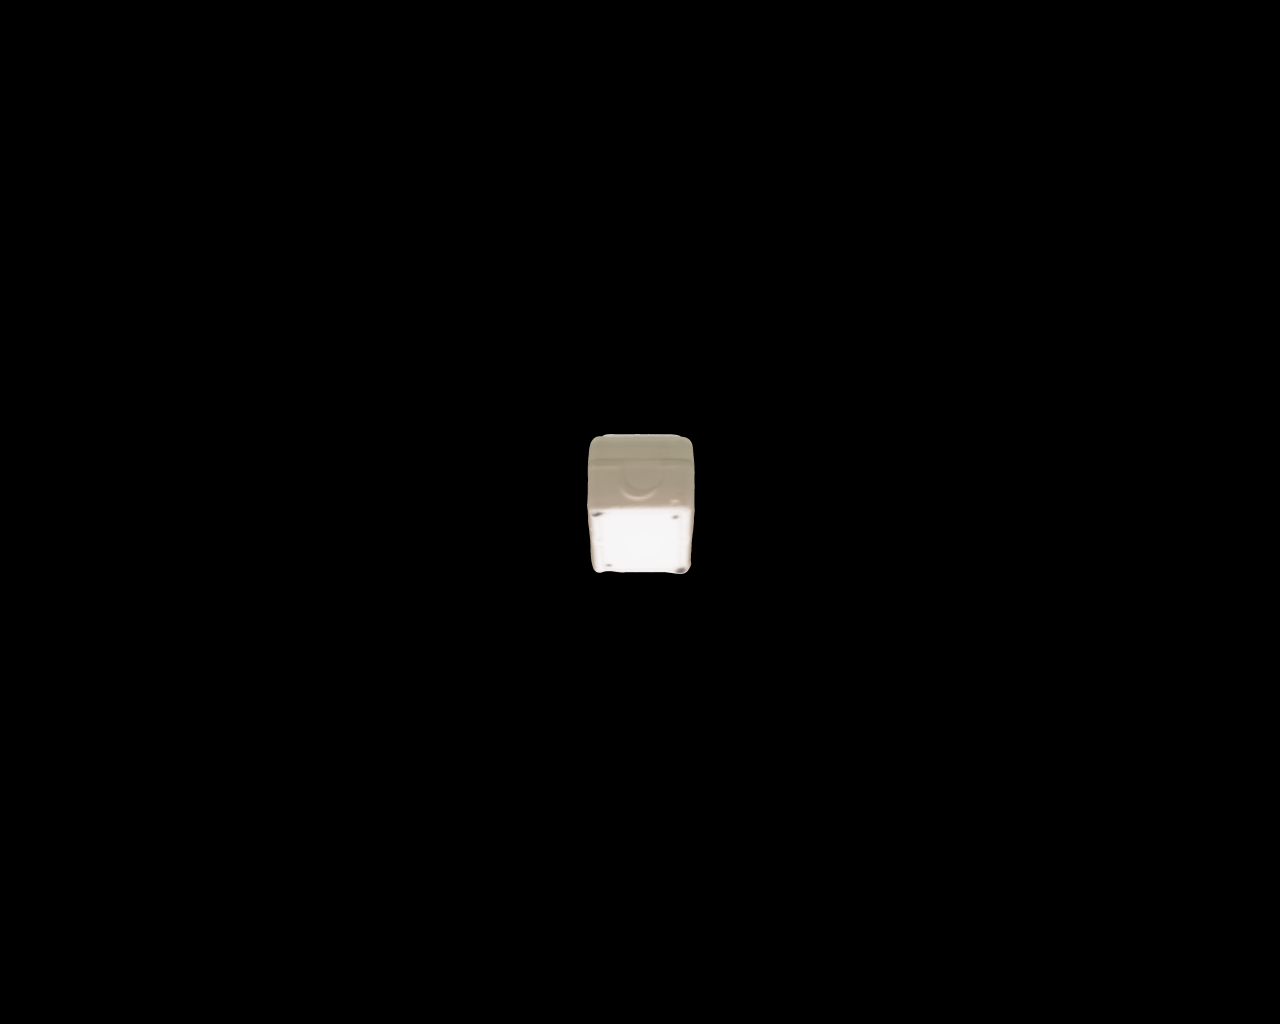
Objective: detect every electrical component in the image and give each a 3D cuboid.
[{"bbox_3d":[0.001,-0.003,0.650,0.062,0.061,0.096,0,-32,0],"label":"electrical component"}]
